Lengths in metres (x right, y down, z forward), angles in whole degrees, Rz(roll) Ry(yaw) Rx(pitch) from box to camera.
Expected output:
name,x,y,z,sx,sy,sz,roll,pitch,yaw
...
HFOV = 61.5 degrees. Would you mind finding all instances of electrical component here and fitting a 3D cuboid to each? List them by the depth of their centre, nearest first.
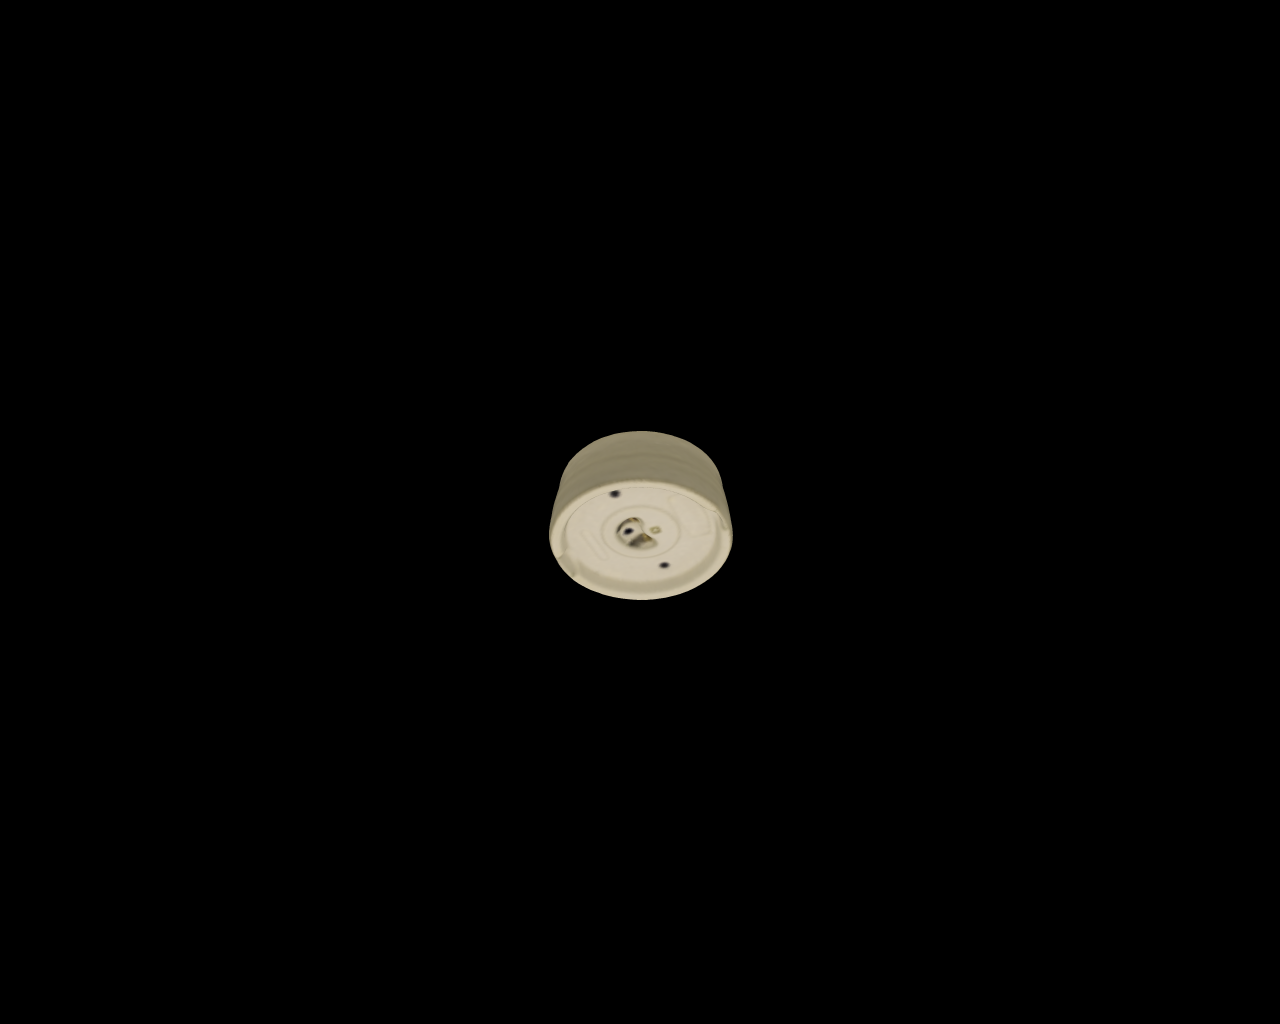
name,x,y,z,sx,sy,sz,roll,pitch,yaw
electrical component,0.001,-0.003,0.650,0.108,0.060,0.108,0,-43,0
